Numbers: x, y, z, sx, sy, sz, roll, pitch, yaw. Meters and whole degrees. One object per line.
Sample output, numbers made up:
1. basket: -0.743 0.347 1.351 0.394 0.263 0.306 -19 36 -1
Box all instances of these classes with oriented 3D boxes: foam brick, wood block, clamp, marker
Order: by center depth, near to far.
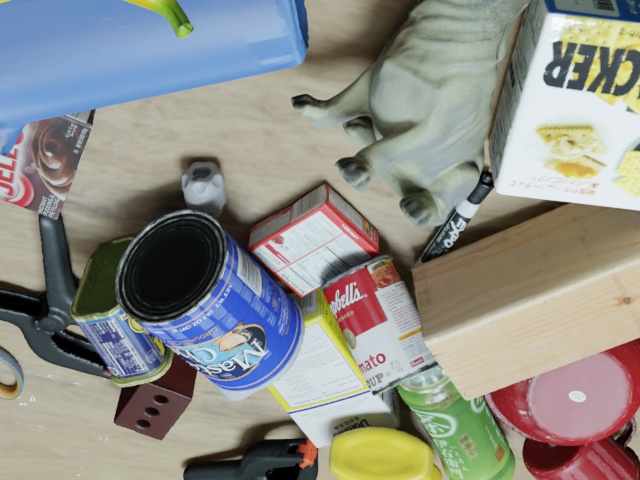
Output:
1. wood block: 0.190 0.041 0.868 0.206 0.090 0.090 -23 130 16
2. marker: 0.112 -0.012 0.886 0.020 0.020 0.121 18 131 -13
3. clamp: -0.253 0.065 0.965 0.165 0.036 0.210 -19 131 16
4. foam brick: -0.158 0.146 1.026 0.053 0.051 0.078 23 130 -17
5. clamp: -0.050 0.249 1.115 0.120 0.039 0.172 31 141 -32

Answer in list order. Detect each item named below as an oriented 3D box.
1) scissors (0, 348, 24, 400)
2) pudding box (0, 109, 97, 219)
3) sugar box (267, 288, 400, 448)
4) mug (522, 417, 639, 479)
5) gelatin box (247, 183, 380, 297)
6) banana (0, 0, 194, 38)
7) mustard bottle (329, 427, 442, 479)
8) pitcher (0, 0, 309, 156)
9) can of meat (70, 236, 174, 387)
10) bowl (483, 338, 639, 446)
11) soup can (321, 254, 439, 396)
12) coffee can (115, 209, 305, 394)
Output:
1. scissors: -0.349 0.086 1.007 0.096 0.016 0.201 -12 130 13
2. pudding box: -0.231 -0.076 0.834 0.090 0.039 0.114 20 131 -14
3. sugar box: -0.001 0.122 1.000 0.093 0.048 0.176 -18 133 19
4. mug: 0.260 0.208 1.042 0.117 0.093 0.081 -46 115 1
5. gelatin box: -0.006 0.001 0.899 0.089 0.030 0.073 -30 126 28
6. banana: -0.172 -0.150 0.621 0.198 0.069 0.037 -2 154 6
7. mustard bottle: 0.072 0.237 1.066 0.096 0.058 0.191 0 157 13
8. pitcher: -0.136 -0.162 0.702 0.243 0.145 0.149 -8 144 6
9. can of meat: -0.164 0.059 0.914 0.057 0.102 0.084 -13 128 16
10. bowl: 0.224 0.124 0.944 0.162 0.055 0.162 1 111 1
11. soup can: 0.052 0.072 0.899 0.068 0.102 0.068 -25 171 -4
12. coffee can: -0.088 0.054 0.881 0.103 0.103 0.140 -17 144 18
